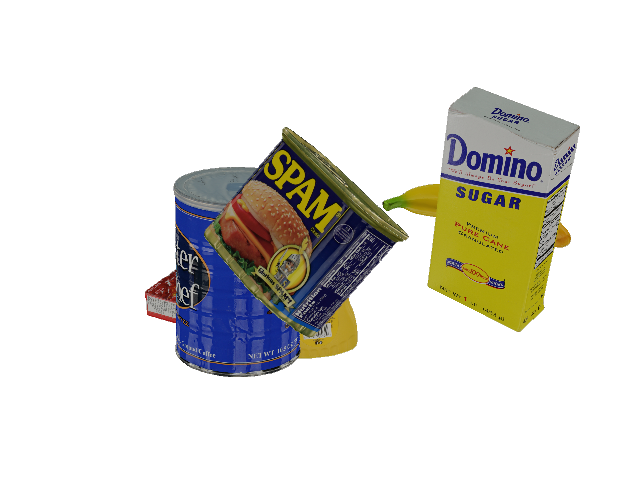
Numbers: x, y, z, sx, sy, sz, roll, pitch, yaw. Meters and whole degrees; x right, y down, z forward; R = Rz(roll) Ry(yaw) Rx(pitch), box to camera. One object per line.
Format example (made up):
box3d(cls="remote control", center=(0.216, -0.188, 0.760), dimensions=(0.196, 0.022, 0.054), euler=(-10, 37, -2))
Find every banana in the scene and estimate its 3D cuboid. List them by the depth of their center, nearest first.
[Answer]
box3d(cls="banana", center=(0.168, -0.028, 1.113), dimensions=(0.198, 0.037, 0.069), euler=(11, 38, 23))

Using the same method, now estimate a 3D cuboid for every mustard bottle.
box3d(cls="mustard bottle", center=(-0.010, 0.039, 1.224), dimensions=(0.096, 0.192, 0.058), euler=(-5, 23, -3))

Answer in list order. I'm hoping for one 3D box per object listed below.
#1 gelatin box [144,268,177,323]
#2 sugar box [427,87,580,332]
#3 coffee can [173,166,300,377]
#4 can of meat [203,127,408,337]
box3d(cls="gelatin box", center=(-0.116, 0.050, 1.042), dimensions=(0.073, 0.030, 0.089), euler=(13, 31, 26))
box3d(cls="sugar box", center=(0.138, -0.022, 0.830), dimensions=(0.093, 0.176, 0.048), euler=(26, 46, 29))
box3d(cls="coffee can", center=(-0.064, 0.023, 0.845), dimensions=(0.103, 0.140, 0.103), euler=(2, 20, -1))
box3d(cls="can of meat", center=(-0.012, -0.005, 0.641), dimensions=(0.057, 0.084, 0.102), euler=(31, 12, -51))
